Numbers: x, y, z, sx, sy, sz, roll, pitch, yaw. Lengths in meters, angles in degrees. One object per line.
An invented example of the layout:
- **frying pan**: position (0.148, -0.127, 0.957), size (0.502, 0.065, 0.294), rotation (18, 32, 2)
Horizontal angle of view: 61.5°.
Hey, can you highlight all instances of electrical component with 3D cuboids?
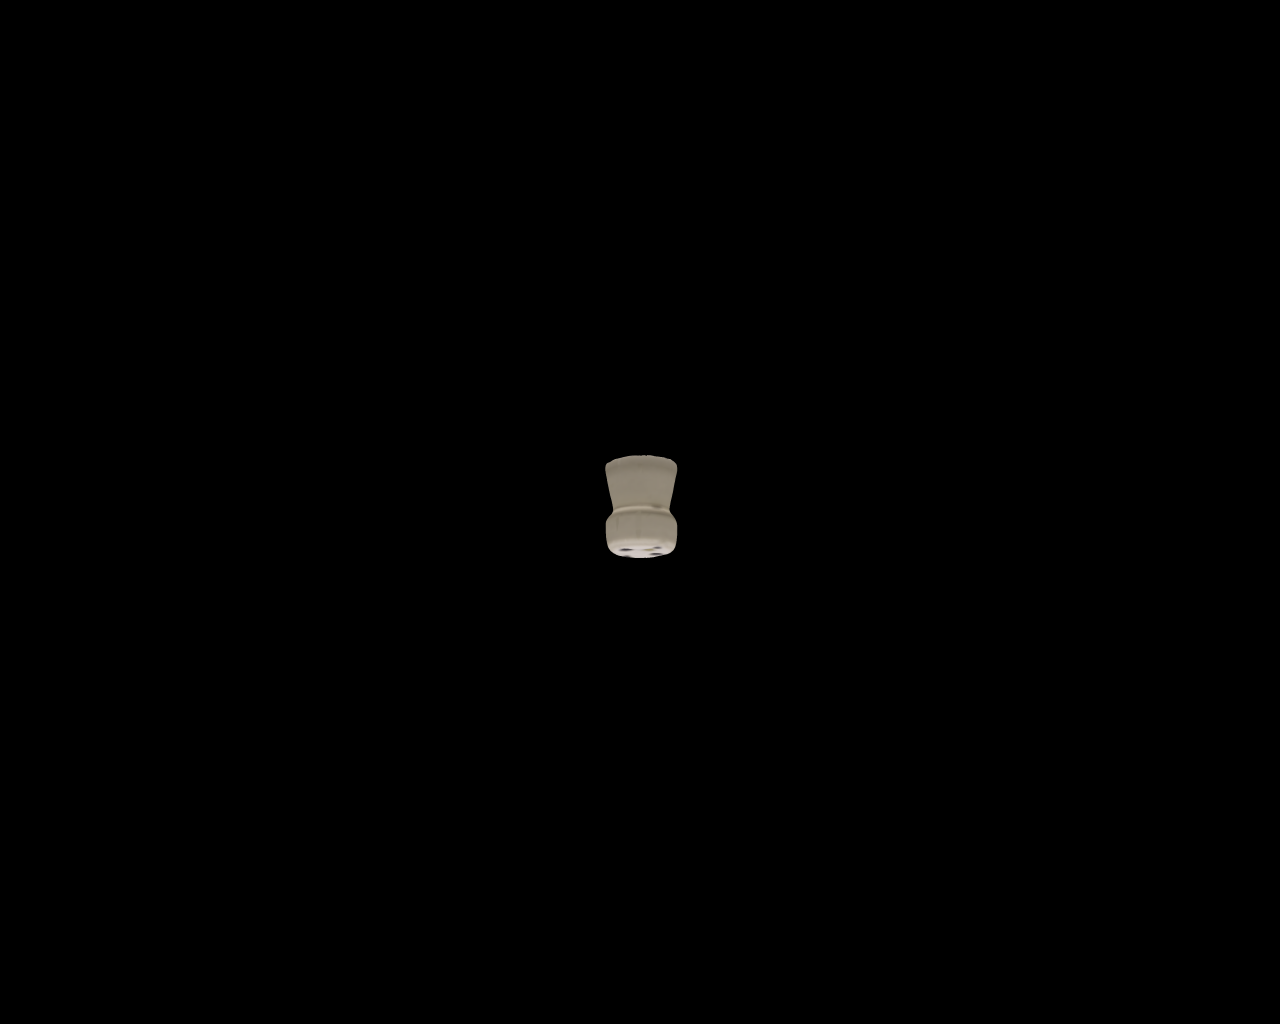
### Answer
- **electrical component**: position (0.001, -0.003, 0.650), size (0.045, 0.055, 0.045), rotation (0, -14, 0)
